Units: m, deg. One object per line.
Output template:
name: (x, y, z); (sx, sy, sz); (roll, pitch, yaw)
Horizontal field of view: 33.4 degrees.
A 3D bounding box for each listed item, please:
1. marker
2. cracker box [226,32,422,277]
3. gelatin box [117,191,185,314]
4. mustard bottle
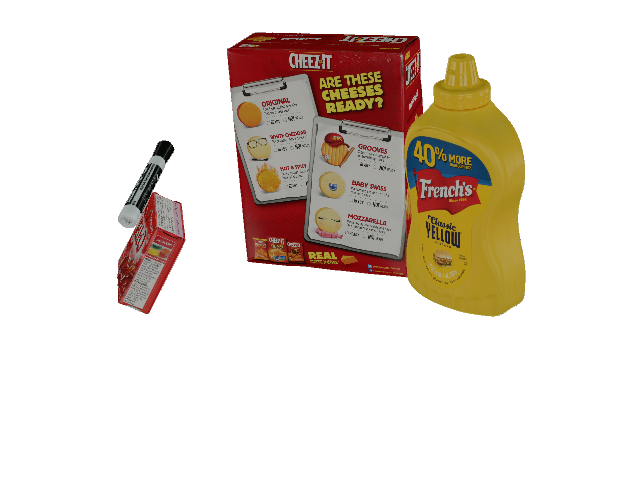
marker: (-0.175, -0.060, 1.084); (0.020, 0.020, 0.121); (0, 44, 19)
cracker box: (0.010, -0.080, 0.984); (0.164, 0.214, 0.072); (5, 26, 18)
gelatin box: (-0.142, 0.008, 0.891); (0.030, 0.073, 0.089); (24, 17, -19)
mustard bottle: (0.106, -0.043, 0.793); (0.058, 0.192, 0.096); (-24, 32, -37)
